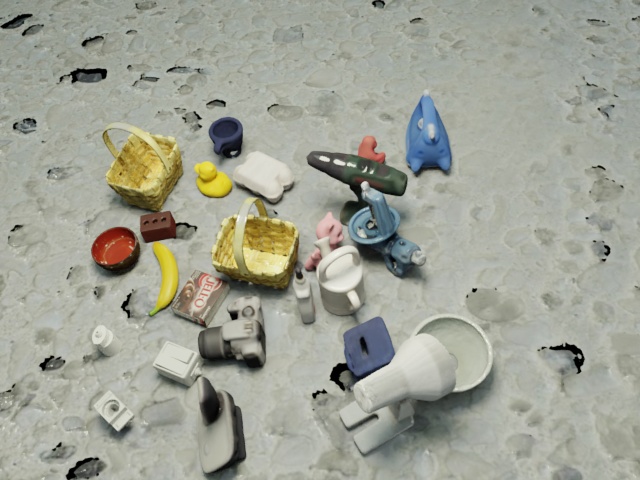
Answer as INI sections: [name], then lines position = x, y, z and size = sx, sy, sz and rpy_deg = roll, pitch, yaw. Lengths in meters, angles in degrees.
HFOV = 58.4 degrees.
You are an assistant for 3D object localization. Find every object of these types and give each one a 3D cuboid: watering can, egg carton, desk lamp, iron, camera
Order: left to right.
[camera]
position = -0.189, 0.196, 1.220
size = 0.137, 0.101, 0.143
rpy_deg = -8, 56, 1
[egg carton]
position = -0.144, -0.163, 1.472
size = 0.150, 0.069, 0.107
rpy_deg = 27, 63, 21
[watering can]
position = 0.038, 0.071, 1.223
size = 0.172, 0.194, 0.101
rpy_deg = 36, 67, 25
[desk lamp]
position = 0.140, 0.285, 1.060
size = 0.203, 0.214, 0.117
rpy_deg = -28, 58, -12
[iron]
position = 0.276, -0.302, 1.476
size = 0.118, 0.142, 0.258
rpy_deg = -3, 56, 4

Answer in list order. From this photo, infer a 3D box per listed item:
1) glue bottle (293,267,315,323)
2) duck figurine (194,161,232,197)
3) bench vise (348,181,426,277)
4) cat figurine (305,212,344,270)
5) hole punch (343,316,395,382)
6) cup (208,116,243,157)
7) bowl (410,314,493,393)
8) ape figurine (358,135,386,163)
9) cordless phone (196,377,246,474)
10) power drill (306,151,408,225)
[glue bottle]
position = -0.036, 0.108, 1.219
size = 0.037, 0.173, 0.078
rpy_deg = -11, 56, -1
[duck figurine]
position = -0.279, -0.164, 1.476
size = 0.104, 0.086, 0.077
rpy_deg = 24, 62, 20
[bench vise]
position = 0.152, -0.033, 1.265
size = 0.207, 0.220, 0.121
rpy_deg = 20, 61, 18
[cat figurine]
position = 0.012, 0.005, 1.316
size = 0.067, 0.118, 0.128
rpy_deg = 24, 62, 20
[hole punch]
position = 0.100, 0.226, 1.176
size = 0.101, 0.091, 0.108
rpy_deg = -15, 56, -4
[cup]
position = -0.247, -0.256, 1.528
size = 0.091, 0.095, 0.118
rpy_deg = 10, 58, 12
[bowl]
position = 0.261, 0.238, 1.161
size = 0.167, 0.075, 0.167
rpy_deg = -3, 56, 4
[ape figurine]
position = 0.128, -0.231, 1.475
size = 0.076, 0.092, 0.077
rpy_deg = -30, 59, -13
[cordless phone]
position = -0.203, 0.344, 1.073
size = 0.094, 0.185, 0.147
rpy_deg = -16, 56, -4
[power drill]
position = 0.087, -0.118, 1.334
size = 0.229, 0.209, 0.075
rpy_deg = 9, 58, 12
